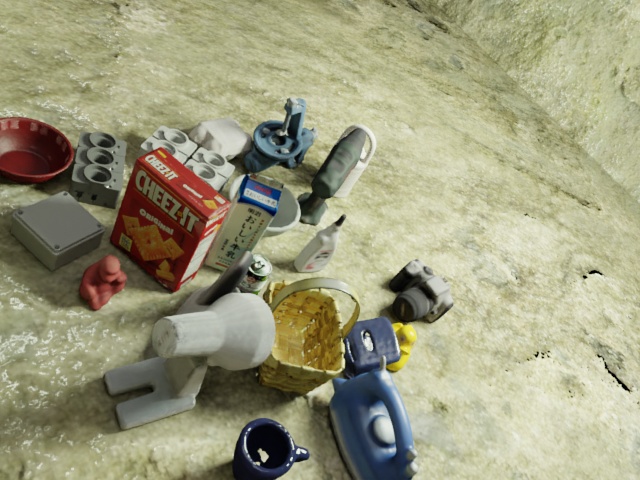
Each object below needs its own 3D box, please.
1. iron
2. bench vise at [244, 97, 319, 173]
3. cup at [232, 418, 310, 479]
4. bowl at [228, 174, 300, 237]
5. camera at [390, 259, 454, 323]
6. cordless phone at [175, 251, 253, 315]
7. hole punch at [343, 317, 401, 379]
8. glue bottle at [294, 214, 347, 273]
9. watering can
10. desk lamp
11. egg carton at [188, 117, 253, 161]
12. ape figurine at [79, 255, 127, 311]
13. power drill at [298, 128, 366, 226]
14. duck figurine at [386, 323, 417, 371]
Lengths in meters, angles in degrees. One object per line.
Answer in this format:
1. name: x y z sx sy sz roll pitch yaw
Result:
1. iron: 0.114 0.334 0.980 0.119 0.141 0.258 4 48 -32
2. bench vise: -0.077 -0.270 1.392 0.121 0.219 0.208 37 39 3
3. cup: -0.084 0.336 0.878 0.118 0.095 0.091 15 43 -22
4. bowl: -0.132 -0.063 1.260 0.168 0.074 0.167 19 42 -18
5. camera: 0.221 0.120 1.303 0.137 0.100 0.143 -19 63 -45
6. cordless phone: -0.181 0.104 0.972 0.094 0.185 0.147 30 39 -6
7. hole punch: 0.094 0.212 1.129 0.101 0.091 0.108 8 46 -29
8. glue bottle: 0.011 0.004 1.215 0.078 0.173 0.037 -8 55 -39
9. watering can: 0.071 -0.203 1.448 0.101 0.194 0.173 27 40 -9
10. desk lamp: -0.194 0.176 0.868 0.204 0.213 0.117 -10 56 -40
11. egg carton: -0.235 -0.237 1.367 0.107 0.069 0.151 47 41 14
12. ape figurine: -0.361 0.062 0.961 0.078 0.092 0.076 -3 52 -37
13. power drill: 0.022 -0.143 1.342 0.075 0.208 0.230 32 39 -2
14. duck figurine: 0.168 0.208 1.188 0.078 0.086 0.104 25 40 -12
